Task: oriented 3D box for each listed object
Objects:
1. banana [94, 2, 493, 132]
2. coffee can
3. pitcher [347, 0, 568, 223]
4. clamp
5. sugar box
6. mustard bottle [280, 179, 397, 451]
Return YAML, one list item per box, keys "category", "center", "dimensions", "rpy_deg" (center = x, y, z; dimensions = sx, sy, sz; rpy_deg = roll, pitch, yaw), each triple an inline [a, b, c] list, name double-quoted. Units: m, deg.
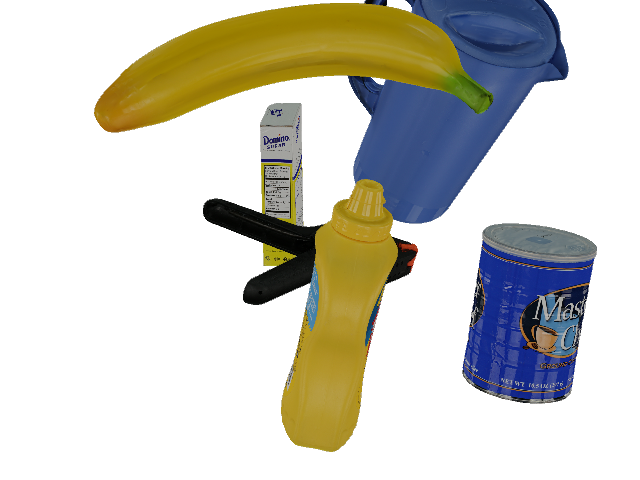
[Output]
- category: "banana"
  center: [-0.015, -0.090, 0.537]
  dimensions: [0.197, 0.037, 0.069]
  rpy_deg: [-5, 44, -8]
- category: "coffee can"
  center: [0.191, 0.065, 0.983]
  dimensions: [0.103, 0.140, 0.103]
  rpy_deg: [6, 16, -2]
- category: "pitcher"
  center: [0.106, -0.133, 1.004]
  dimensions: [0.144, 0.149, 0.243]
  rpy_deg: [-9, -33, -26]
- category: "clamp"
  center: [-0.001, 0.018, 1.018]
  dimensions: [0.209, 0.036, 0.164]
  rpy_deg: [7, 29, -17]
- category: "sugar box"
  center: [-0.046, -0.067, 1.265]
  dimensions: [0.048, 0.176, 0.093]
  rpy_deg: [0, 23, 5]
- category: "mustard bottle"
  center: [0.015, 0.046, 0.749]
  dimensions: [0.058, 0.192, 0.096]
  rpy_deg: [12, 27, 1]
